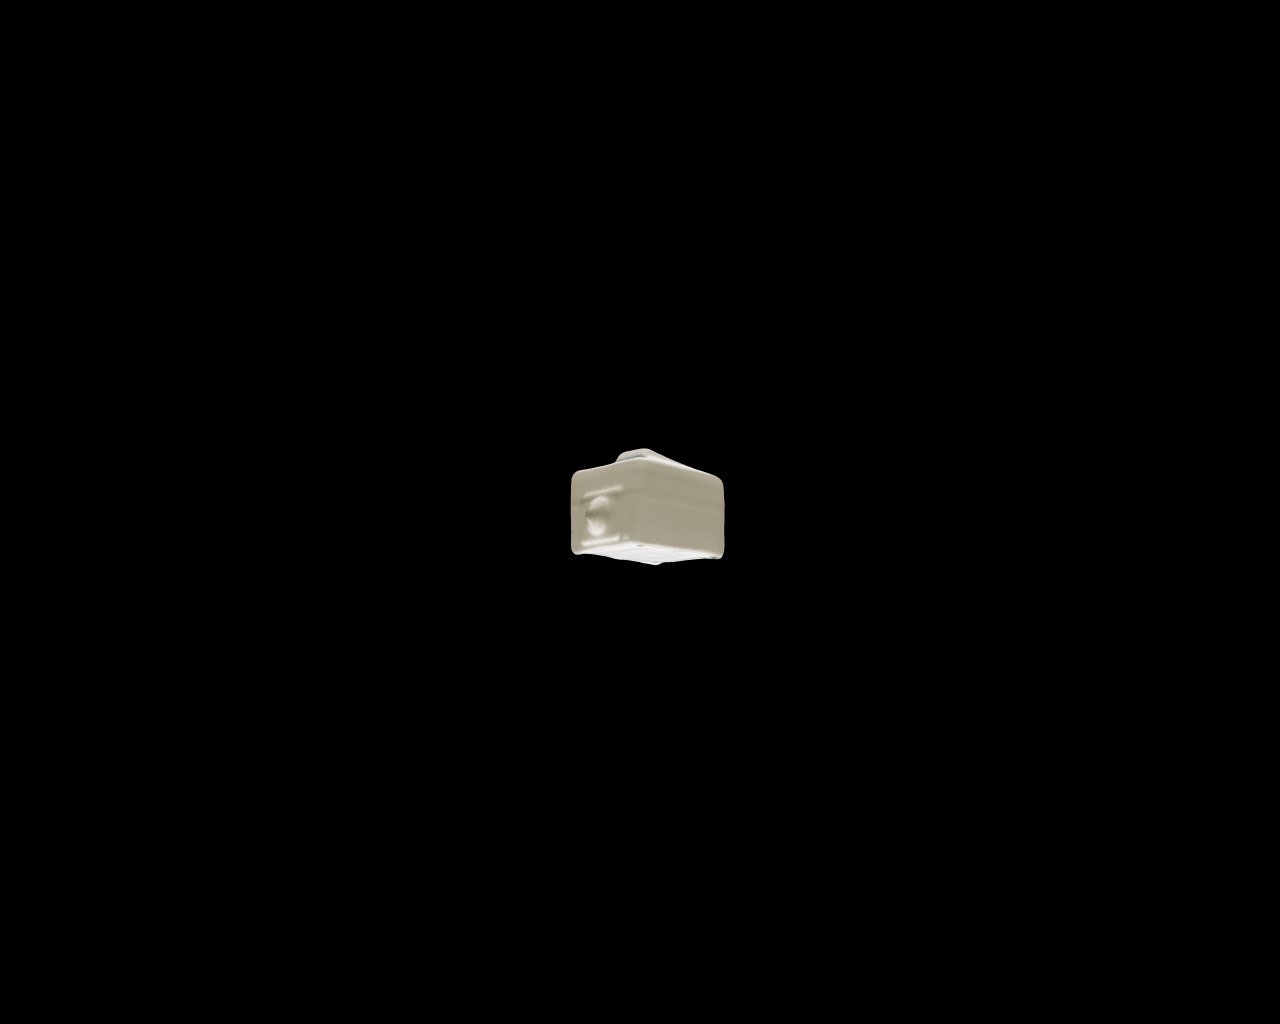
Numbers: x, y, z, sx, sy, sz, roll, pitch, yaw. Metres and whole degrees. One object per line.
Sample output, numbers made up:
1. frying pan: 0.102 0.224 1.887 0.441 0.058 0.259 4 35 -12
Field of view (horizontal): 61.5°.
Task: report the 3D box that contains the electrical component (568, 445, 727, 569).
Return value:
1. electrical component: 0.001 -0.003 0.650 0.061 0.061 0.096 -10 -14 42
